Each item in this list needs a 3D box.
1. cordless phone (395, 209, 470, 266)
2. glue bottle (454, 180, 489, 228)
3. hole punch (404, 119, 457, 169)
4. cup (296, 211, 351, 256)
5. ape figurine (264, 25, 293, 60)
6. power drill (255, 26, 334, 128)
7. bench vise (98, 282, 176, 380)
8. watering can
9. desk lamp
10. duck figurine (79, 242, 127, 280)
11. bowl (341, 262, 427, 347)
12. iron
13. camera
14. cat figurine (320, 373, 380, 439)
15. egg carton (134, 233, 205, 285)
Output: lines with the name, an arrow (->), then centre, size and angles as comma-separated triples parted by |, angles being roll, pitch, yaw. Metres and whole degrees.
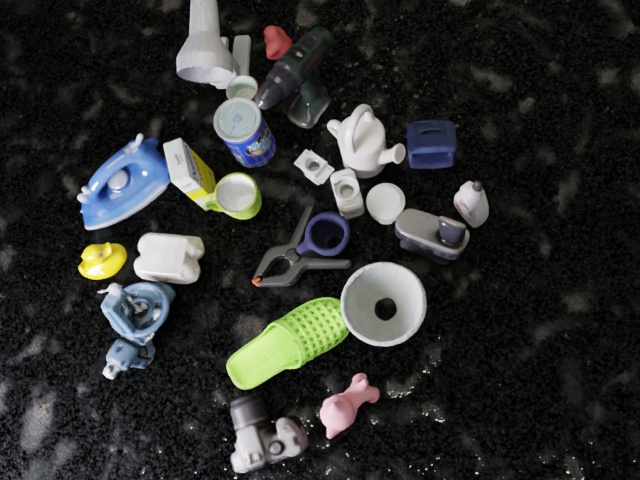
cordless phone -> 0.219, -0.027, 1.113 | 0.147, 0.185, 0.094 | 19, 78, 14
glue bottle -> 0.300, -0.082, 1.122 | 0.037, 0.173, 0.078 | -38, 72, -3
hole punch -> 0.233, -0.212, 1.214 | 0.108, 0.091, 0.101 | -3, 73, 8
cup -> 0.011, 0.004, 1.183 | 0.118, 0.095, 0.091 | -30, 72, -1
ape figurine -> -0.105, -0.469, 1.340 | 0.076, 0.092, 0.078 | 26, 79, 15
power drill -> -0.044, -0.331, 1.229 | 0.075, 0.208, 0.230 | 30, 80, 16
bench vise -> -0.369, 0.170, 1.127 | 0.121, 0.220, 0.207 | 2, 74, 10
watering can -> 0.093, -0.208, 1.180 | 0.172, 0.194, 0.101 | 7, 75, 11
desk lamp -> -0.238, -0.425, 1.284 | 0.117, 0.214, 0.203 | -2, 74, 9
duck figurine -> -0.488, 0.039, 1.254 | 0.104, 0.086, 0.077 | -30, 72, 0
bowl -> 0.127, 0.132, 1.139 | 0.167, 0.075, 0.167 | -2, 74, 8
iron -> -0.451, -0.129, 1.269 | 0.258, 0.141, 0.118 | -43, 72, -5
camera -> -0.112, 0.361, 1.095 | 0.143, 0.101, 0.136 | -21, 72, 2
cat figurine -> 0.050, 0.309, 1.076 | 0.128, 0.118, 0.067 | -45, 72, -5
egg carton -> -0.325, 0.040, 1.238 | 0.150, 0.069, 0.107 | 4, 75, 10
